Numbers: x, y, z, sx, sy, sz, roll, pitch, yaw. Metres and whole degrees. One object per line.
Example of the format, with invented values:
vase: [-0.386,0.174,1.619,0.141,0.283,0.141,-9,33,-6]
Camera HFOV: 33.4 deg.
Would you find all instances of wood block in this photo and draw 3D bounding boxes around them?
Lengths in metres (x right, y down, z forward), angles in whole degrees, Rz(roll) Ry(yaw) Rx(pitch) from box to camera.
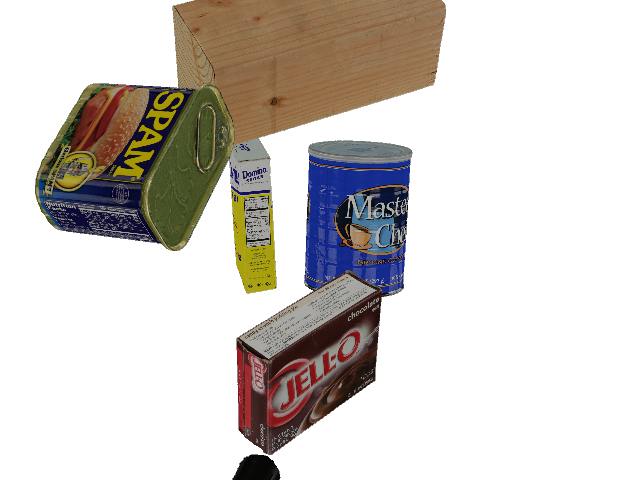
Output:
wood block: [-0.009,-0.162,0.895,0.205,0.090,0.091,-19,-37,-18]

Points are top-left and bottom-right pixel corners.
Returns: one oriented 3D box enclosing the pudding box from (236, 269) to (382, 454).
pudding box: [-0.008,0.084,0.752,0.039,0.090,0.113,31,46,32]

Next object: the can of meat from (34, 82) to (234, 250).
can of meat: [-0.111,-0.048,0.640,0.084,0.102,0.057,7,-35,24]

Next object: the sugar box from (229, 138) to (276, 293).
sugar box: [-0.086,-0.033,1.331,0.048,0.176,0.093,-9,24,-10]

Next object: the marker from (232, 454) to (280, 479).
marker: [-0.042,0.123,0.420,0.020,0.020,0.121,0,24,18]

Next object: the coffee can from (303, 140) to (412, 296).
coffee can: [0.036,-0.023,1.067,0.103,0.140,0.103,2,13,-1]
